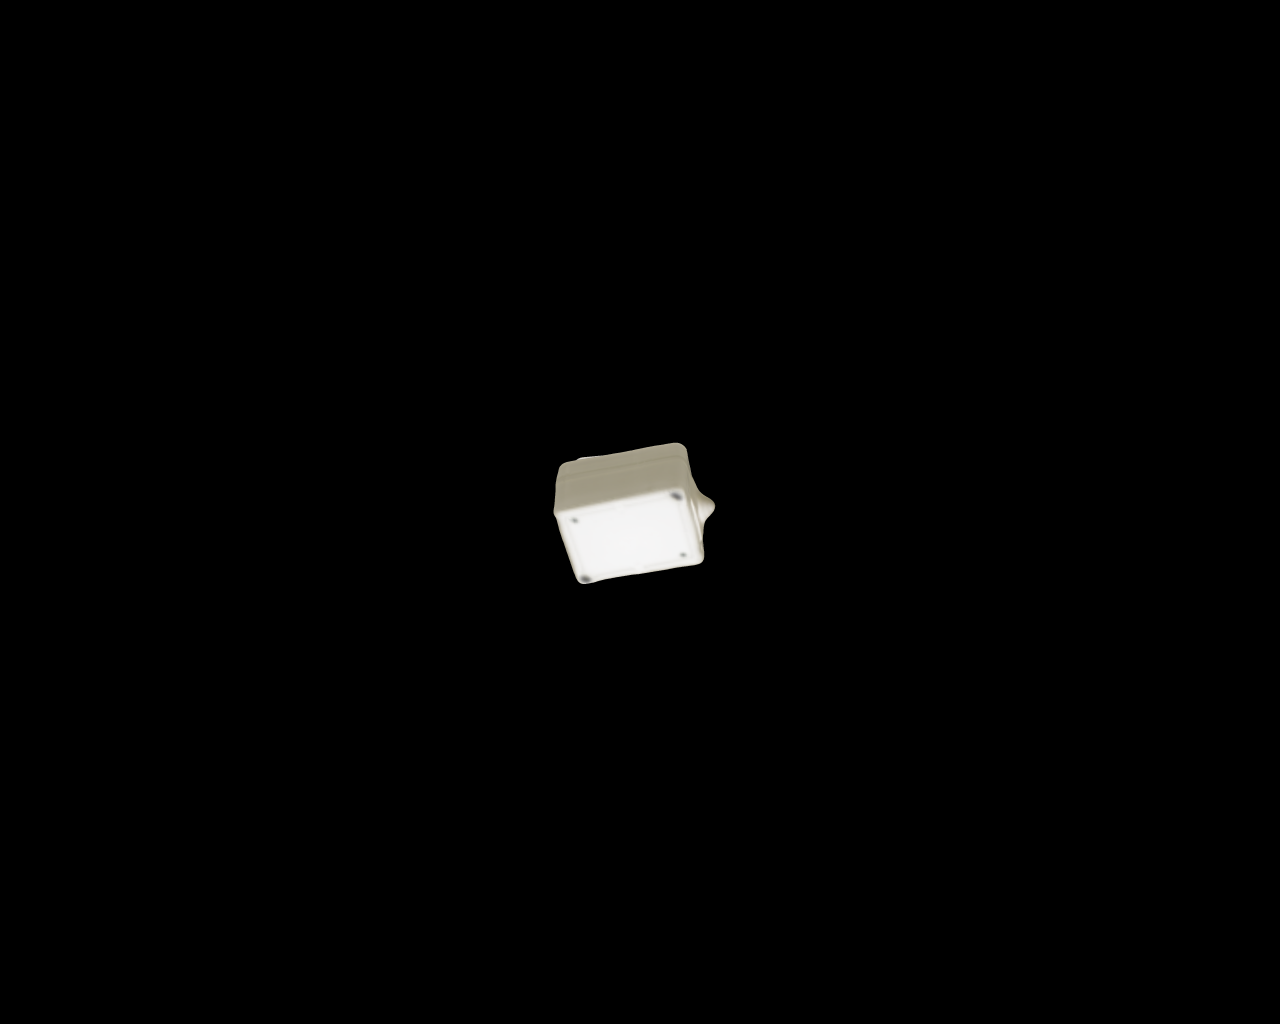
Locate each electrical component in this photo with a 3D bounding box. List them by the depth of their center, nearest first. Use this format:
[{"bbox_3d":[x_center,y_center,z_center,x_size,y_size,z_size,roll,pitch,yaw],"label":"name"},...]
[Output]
[{"bbox_3d":[0.001,-0.003,0.650,0.096,0.061,0.061,-10,36,8],"label":"electrical component"}]
